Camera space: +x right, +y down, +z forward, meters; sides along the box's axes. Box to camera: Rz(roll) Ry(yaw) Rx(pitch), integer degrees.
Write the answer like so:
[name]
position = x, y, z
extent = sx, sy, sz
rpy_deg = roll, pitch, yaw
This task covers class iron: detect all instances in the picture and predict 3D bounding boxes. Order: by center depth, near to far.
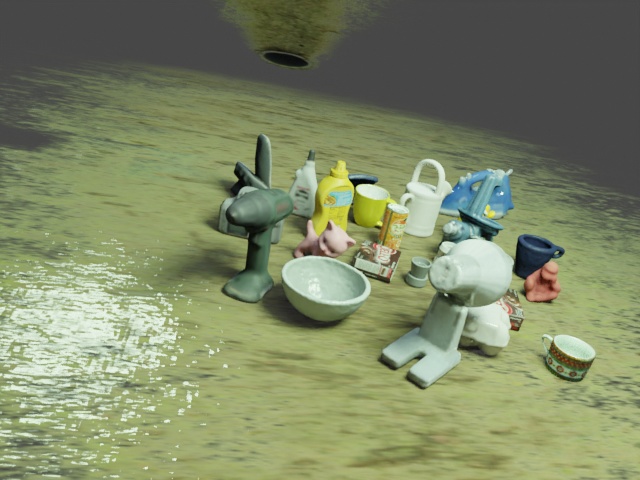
[iron]
position = 0.465, -0.145, 1.694
extent = 0.259, 0.141, 0.118
rpy_deg = -3, 29, -30

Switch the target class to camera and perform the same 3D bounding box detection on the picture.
[camera]
position = -0.146, -0.072, 1.308
extent = 0.143, 0.101, 0.137
rpy_deg = 13, 25, 0

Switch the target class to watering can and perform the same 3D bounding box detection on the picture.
[watering can]
position = 0.271, -0.117, 1.483
extent = 0.100, 0.194, 0.173
rpy_deg = 22, 27, 21

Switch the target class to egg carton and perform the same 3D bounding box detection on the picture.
[egg carton]
position = 0.280, 0.154, 1.073
extent = 0.150, 0.069, 0.107
rpy_deg = 18, 26, 12

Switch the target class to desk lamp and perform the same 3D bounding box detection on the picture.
[desk lamp]
position = 0.221, 0.109, 0.968
extent = 0.117, 0.213, 0.204
rpy_deg = 29, 30, 31

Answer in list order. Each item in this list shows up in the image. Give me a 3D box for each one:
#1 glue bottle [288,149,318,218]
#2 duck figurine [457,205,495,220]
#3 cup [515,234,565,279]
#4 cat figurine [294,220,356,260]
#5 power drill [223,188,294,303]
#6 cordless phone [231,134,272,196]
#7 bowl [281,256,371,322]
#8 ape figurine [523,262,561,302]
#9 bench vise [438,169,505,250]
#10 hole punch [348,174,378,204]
[glue bottle]
position = -0.035, -0.143, 1.422
extent = 0.078, 0.173, 0.037
rpy_deg = 14, 25, 4
[duck figurine]
position = 0.432, -0.063, 1.573
extent = 0.105, 0.086, 0.077
rpy_deg = 6, 26, -13
[cup]
position = 0.519, 0.047, 1.375
extent = 0.118, 0.095, 0.091
rpy_deg = 9, 25, -7
[cat figurine]
position = 0.011, 0.004, 1.203
extent = 0.067, 0.118, 0.127
rpy_deg = -12, 35, -42
[power drill]
position = -0.117, 0.002, 1.043
extent = 0.075, 0.208, 0.230
rpy_deg = 18, 26, 12
[cordless phone]
position = -0.158, -0.186, 1.442
extent = 0.094, 0.185, 0.147
rpy_deg = -5, 30, -32
[bowl]
position = 0.005, 0.100, 1.052
extent = 0.167, 0.075, 0.167
rpy_deg = 10, 25, -5
[ape figurine]
position = 0.502, 0.091, 1.279
extent = 0.077, 0.092, 0.076
rpy_deg = 23, 27, 21
[bench vise]
position = 0.383, -0.058, 1.383
extent = 0.121, 0.220, 0.208
rpy_deg = 23, 27, 22
[hole punch]
position = 0.095, -0.156, 1.606
extent = 0.109, 0.091, 0.101
rpy_deg = 1, 27, -22
